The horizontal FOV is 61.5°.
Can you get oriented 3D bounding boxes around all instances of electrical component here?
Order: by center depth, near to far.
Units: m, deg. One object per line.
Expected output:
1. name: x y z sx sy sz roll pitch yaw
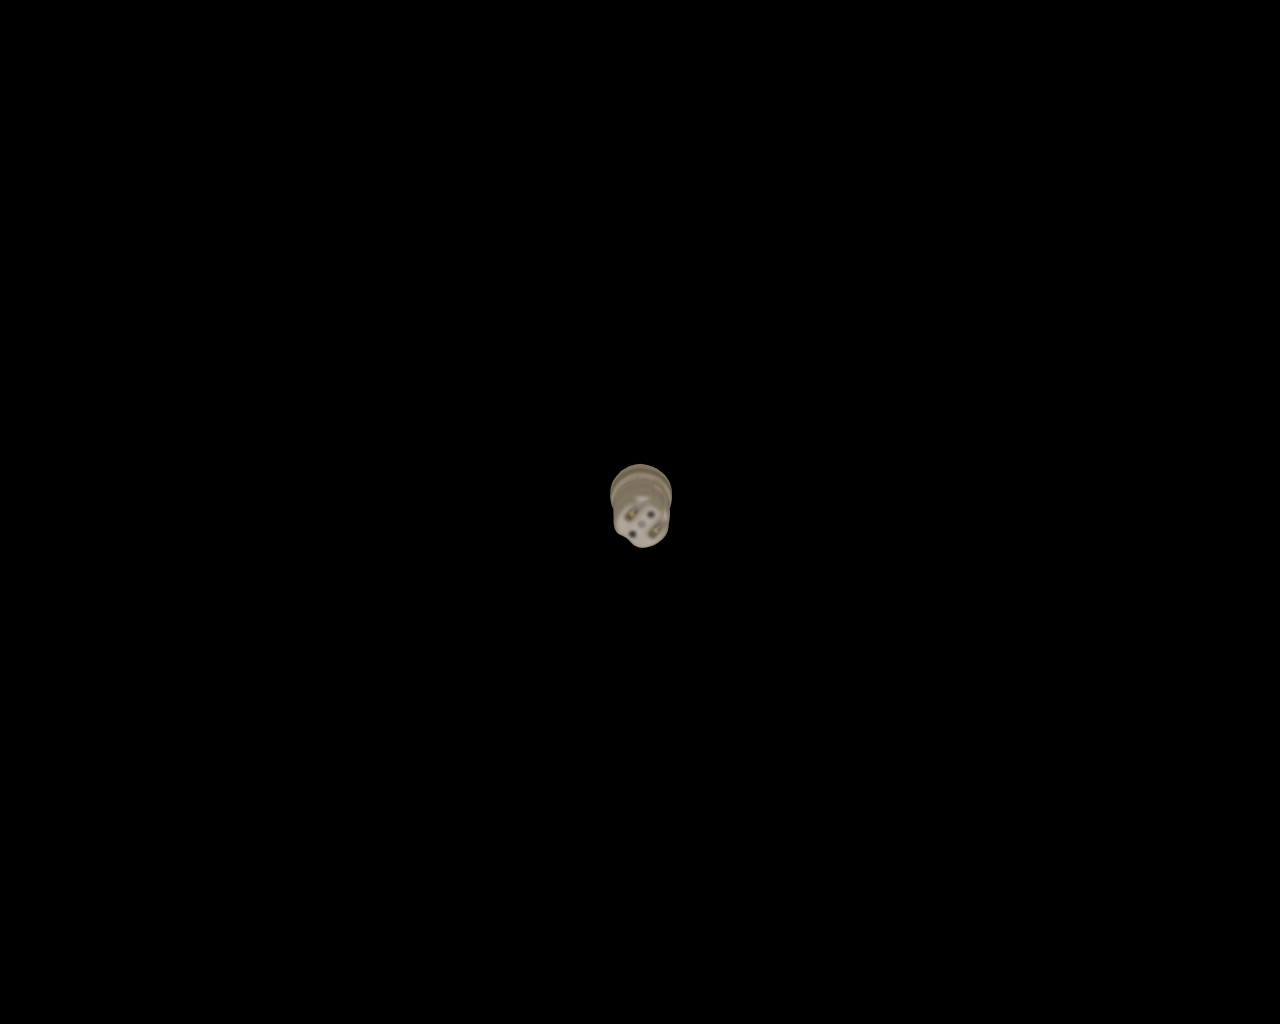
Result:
1. electrical component: 0.001 -0.003 0.650 0.040 0.040 0.046 0 28 0
